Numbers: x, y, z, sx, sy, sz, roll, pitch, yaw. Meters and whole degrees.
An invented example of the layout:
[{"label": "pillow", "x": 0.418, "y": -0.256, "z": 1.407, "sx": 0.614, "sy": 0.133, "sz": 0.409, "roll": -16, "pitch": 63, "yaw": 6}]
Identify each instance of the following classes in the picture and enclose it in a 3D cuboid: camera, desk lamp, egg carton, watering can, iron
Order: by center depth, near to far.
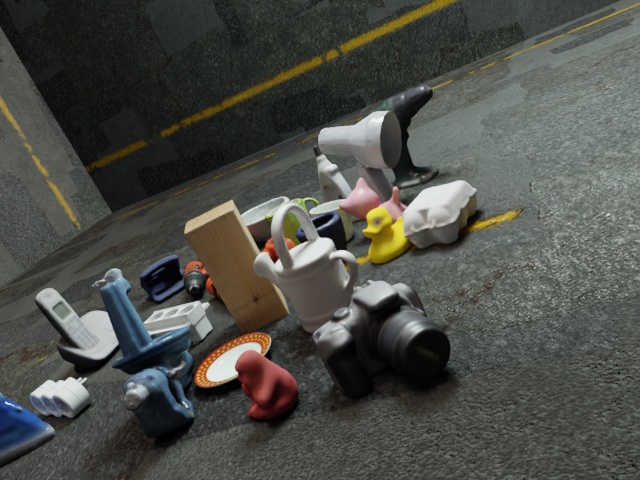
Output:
[{"label": "camera", "x": 0.075, "y": 0.113, "z": 0.668, "sx": 0.143, "sy": 0.101, "sz": 0.136, "roll": -30, "pitch": 18, "yaw": -13}, {"label": "watering can", "x": -0.025, "y": 0.039, "z": 0.867, "sx": 0.172, "sy": 0.194, "sz": 0.101, "roll": -21, "pitch": 18, "yaw": 16}, {"label": "iron", "x": -0.578, "y": 0.304, "z": 0.962, "sx": 0.258, "sy": 0.142, "sz": 0.118, "roll": -20, "pitch": 18, "yaw": 17}, {"label": "egg carton", "x": 0.209, "y": -0.047, "z": 0.999, "sx": 0.107, "sy": 0.069, "sz": 0.150, "roll": -12, "pitch": 22, "yaw": 38}, {"label": "desk lamp", "x": 0.096, "y": -0.161, "z": 1.248, "sx": 0.202, "sy": 0.214, "sz": 0.118, "roll": -13, "pitch": 21, "yaw": 35}]

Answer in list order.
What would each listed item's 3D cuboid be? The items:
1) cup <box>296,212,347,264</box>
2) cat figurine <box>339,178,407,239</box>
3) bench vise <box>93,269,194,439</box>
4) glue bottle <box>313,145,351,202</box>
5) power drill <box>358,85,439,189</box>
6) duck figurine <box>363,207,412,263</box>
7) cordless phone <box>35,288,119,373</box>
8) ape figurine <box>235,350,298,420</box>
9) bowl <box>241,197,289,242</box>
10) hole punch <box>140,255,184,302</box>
[{"label": "cup", "x": 0.010, "y": 0.004, "z": 1.089, "sx": 0.092, "sy": 0.095, "sz": 0.117, "roll": -27, "pitch": 17, "yaw": -6}, {"label": "cat figurine", "x": 0.108, "y": -0.067, "z": 1.120, "sx": 0.127, "sy": 0.118, "sz": 0.067, "roll": -13, "pitch": 21, "yaw": 35}, {"label": "bench vise", "x": -0.243, "y": 0.149, "z": 0.810, "sx": 0.122, "sy": 0.220, "sz": 0.207, "roll": -31, "pitch": 18, "yaw": -16}, {"label": "glue bottle", "x": 0.025, "y": -0.151, "z": 1.388, "sx": 0.077, "sy": 0.173, "sz": 0.037, "roll": -7, "pitch": 25, "yaw": 46}, {"label": "power drill", "x": 0.193, "y": -0.233, "z": 1.331, "sx": 0.228, "sy": 0.209, "sz": 0.076, "roll": -10, "pitch": 23, "yaw": 41}, {"label": "duck figurine", "x": 0.117, "y": -0.019, "z": 1.020, "sx": 0.105, "sy": 0.086, "sz": 0.077, "roll": -37, "pitch": 20, "yaw": -31}, {"label": "cordless phone", "x": -0.491, "y": 0.163, "z": 1.178, "sx": 0.094, "sy": 0.185, "sz": 0.147, "roll": -21, "pitch": 18, "yaw": 16}, {"label": "ape figurine", "x": -0.074, "y": 0.176, "z": 0.709, "sx": 0.076, "sy": 0.092, "sz": 0.077, "roll": -25, "pitch": 17, "yaw": 2}, {"label": "bowl", "x": -0.141, "y": -0.041, "z": 1.469, "sx": 0.167, "sy": 0.075, "sz": 0.167, "roll": -23, "pitch": 17, "yaw": 8}, {"label": "hole punch", "x": -0.389, "y": 0.091, "z": 1.405, "sx": 0.109, "sy": 0.091, "sz": 0.100, "roll": -34, "pitch": 19, "yaw": -25}]
